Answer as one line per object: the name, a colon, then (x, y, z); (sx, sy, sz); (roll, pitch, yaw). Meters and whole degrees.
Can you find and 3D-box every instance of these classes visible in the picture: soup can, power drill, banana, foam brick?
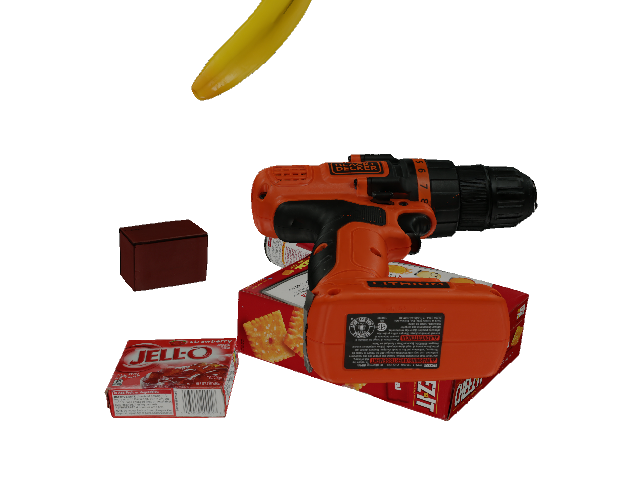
soup can: (-0.006, 0.011, 1.223); (0.102, 0.068, 0.068); (21, 14, 40)
power drill: (0.053, 0.007, 0.625); (0.184, 0.057, 0.187); (-3, 28, -4)
banana: (-0.046, -0.186, 0.900); (0.070, 0.197, 0.037); (-19, -56, 37)
foam brick: (-0.158, 0.014, 1.070); (0.078, 0.051, 0.053); (-8, 21, -25)

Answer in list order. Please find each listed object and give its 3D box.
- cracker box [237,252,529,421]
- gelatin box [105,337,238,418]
cracker box: (0.056, 0.076, 0.966); (0.214, 0.072, 0.163); (15, 23, 28)
gelatin box: (-0.111, 0.103, 0.811); (0.089, 0.030, 0.073); (-1, 24, 5)
